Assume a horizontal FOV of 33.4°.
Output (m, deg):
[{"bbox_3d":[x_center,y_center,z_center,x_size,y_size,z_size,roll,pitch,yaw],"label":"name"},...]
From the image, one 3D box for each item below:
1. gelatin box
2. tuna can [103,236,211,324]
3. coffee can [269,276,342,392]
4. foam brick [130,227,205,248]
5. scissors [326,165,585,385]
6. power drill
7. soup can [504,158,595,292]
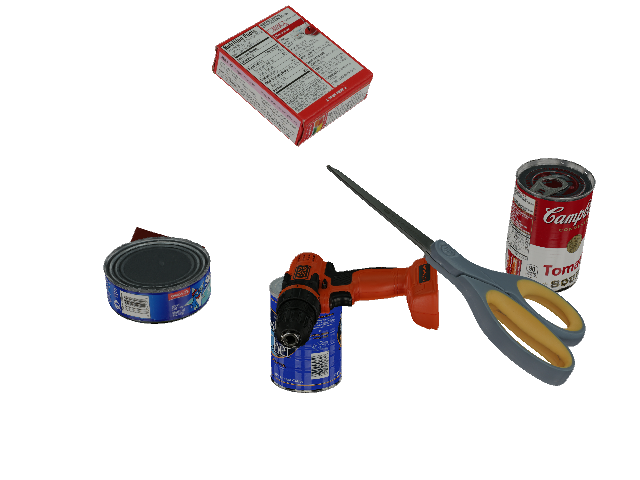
[{"bbox_3d":[-0.020,-0.117,0.750,0.073,0.089,0.030,-38,-20,-31],"label":"gelatin box"},{"bbox_3d":[-0.132,0.032,0.868,0.086,0.034,0.086,0,29,0],"label":"tuna can"},{"bbox_3d":[-0.020,0.129,1.501,0.103,0.140,0.103,0,19,0],"label":"coffee can"},{"bbox_3d":[-0.168,0.029,1.128,0.078,0.051,0.053,17,29,-4],"label":"foam brick"},{"bbox_3d":[0.095,0.013,0.689,0.096,0.016,0.202,-10,50,-48],"label":"scissors"},{"bbox_3d":[0.043,0.068,1.238,0.188,0.057,0.184,0,27,6],"label":"power drill"},{"bbox_3d":[0.202,-0.013,0.951,0.068,0.102,0.068,0,34,0],"label":"soup can"}]
